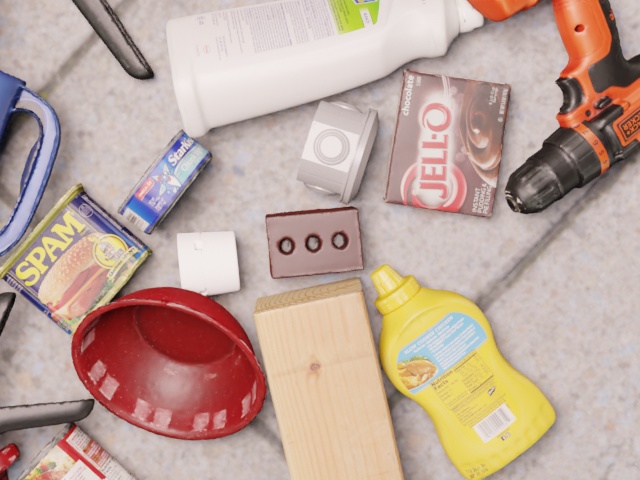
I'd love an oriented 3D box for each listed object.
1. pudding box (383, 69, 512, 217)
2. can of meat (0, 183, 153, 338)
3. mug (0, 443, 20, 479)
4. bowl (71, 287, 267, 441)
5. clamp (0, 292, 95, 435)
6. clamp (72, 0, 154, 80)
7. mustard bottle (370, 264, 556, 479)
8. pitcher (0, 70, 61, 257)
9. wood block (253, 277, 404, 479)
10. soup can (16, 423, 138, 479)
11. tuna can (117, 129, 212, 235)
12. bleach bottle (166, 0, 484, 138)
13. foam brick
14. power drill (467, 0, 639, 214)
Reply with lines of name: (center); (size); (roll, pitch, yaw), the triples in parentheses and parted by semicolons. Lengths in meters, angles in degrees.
pudding box: (0.104, -0.080, 0.889); (0.090, 0.039, 0.113); (8, 95, -2)
can of meat: (-0.202, 0.019, 0.882); (0.084, 0.057, 0.102); (42, 93, -7)
mug: (-0.298, 0.207, 0.882); (0.117, 0.081, 0.093); (-39, 95, 2)
bowl: (-0.117, 0.091, 0.869); (0.162, 0.055, 0.162); (7, 131, 8)
clamp: (-0.278, 0.122, 0.836); (0.171, 0.039, 0.120); (-27, 78, -16)
clamp: (-0.205, -0.229, 0.869); (0.210, 0.036, 0.164); (13, 95, 0)
mustard bottle: (0.105, 0.100, 0.894); (0.096, 0.058, 0.191); (-37, 95, 1)
pitcher: (-0.317, -0.033, 0.830); (0.149, 0.144, 0.243); (19, 92, 36)
wood block: (0.012, 0.144, 0.881); (0.091, 0.090, 0.206); (-12, 95, 0)
soup can: (-0.194, 0.210, 0.892); (0.102, 0.068, 0.068); (43, 93, -5)
tuna can: (-0.125, -0.046, 0.863); (0.033, 0.086, 0.086); (38, 93, -7)
bleach bottle: (0.008, -0.155, 0.853); (0.251, 0.102, 0.068); (-11, 140, -1)
foam brick: (-0.006, 0.001, 0.887); (0.078, 0.051, 0.053); (-6, 95, -1)
power drill: (0.190, -0.136, 0.850); (0.184, 0.057, 0.187); (-37, 112, -12)
